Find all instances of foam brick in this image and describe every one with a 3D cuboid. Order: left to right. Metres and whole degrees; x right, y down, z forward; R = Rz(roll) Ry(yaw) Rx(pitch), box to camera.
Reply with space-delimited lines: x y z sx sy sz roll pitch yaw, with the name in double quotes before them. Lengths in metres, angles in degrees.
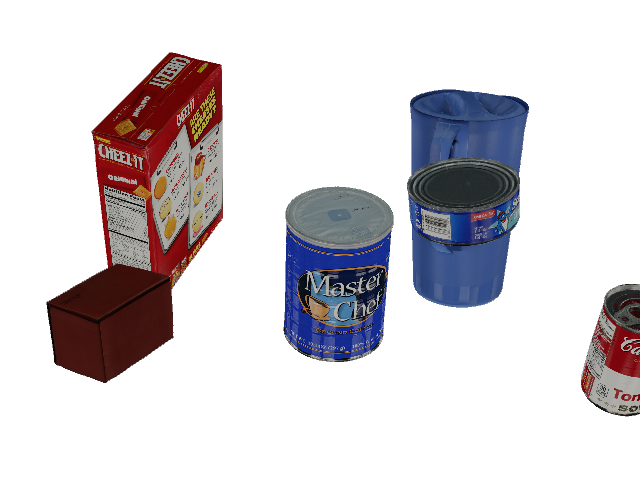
"foam brick" -0.151 0.058 0.776 0.053 0.051 0.078 13 29 31

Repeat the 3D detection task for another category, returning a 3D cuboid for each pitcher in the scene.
"pitcher" 0.162 -0.045 1.240 0.149 0.243 0.145 -9 24 -21

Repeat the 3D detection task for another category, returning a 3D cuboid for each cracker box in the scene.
"cracker box" -0.167 -0.065 1.131 0.072 0.214 0.164 16 43 15

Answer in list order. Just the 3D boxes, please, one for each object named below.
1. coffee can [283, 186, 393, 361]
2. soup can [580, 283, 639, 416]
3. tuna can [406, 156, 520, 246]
"coffee can" 0.016 0.033 1.045 0.103 0.140 0.103 1 33 -1
"soup can" 0.278 0.099 0.961 0.068 0.102 0.068 3 36 -3
"tuna can" 0.110 -0.030 0.820 0.086 0.034 0.086 -6 30 3
